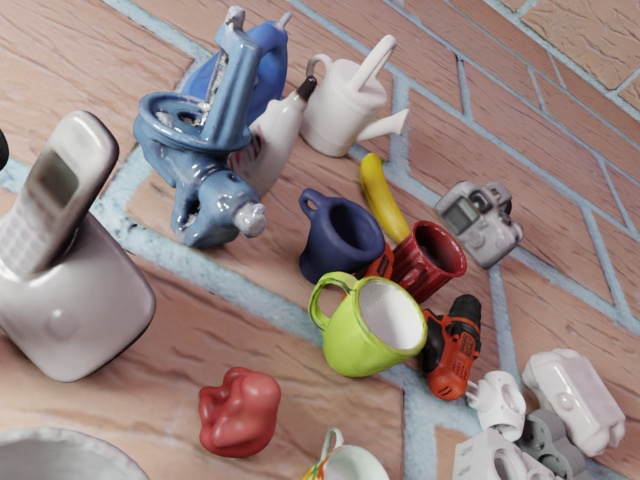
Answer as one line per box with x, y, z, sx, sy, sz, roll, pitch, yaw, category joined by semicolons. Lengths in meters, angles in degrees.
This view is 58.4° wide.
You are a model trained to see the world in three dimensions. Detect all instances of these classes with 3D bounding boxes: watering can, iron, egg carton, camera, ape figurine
0.060;-0.223;0.869;0.173;0.193;0.101;28;39;-18;watering can
-0.108;-0.216;0.757;0.119;0.141;0.258;35;37;-9;iron
0.350;0.222;0.793;0.108;0.069;0.150;2;52;-41;egg carton
0.294;-0.044;0.980;0.137;0.100;0.143;-18;66;-49;camera
-0.063;0.141;0.485;0.076;0.092;0.078;43;37;2;ape figurine

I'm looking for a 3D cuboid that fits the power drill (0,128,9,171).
-0.266;0.025;0.321;0.076;0.208;0.229;29;39;-16;power drill

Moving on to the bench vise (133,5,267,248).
-0.097;-0.111;0.598;0.207;0.219;0.122;46;37;5;bench vise

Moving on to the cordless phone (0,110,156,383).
-0.181;0.007;0.435;0.147;0.184;0.094;46;37;5;cordless phone

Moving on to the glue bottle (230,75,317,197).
-0.053;-0.133;0.698;0.037;0.173;0.078;2;52;-40;glue bottle

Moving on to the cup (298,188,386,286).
0.006;0.002;0.682;0.118;0.094;0.092;42;37;-1;cup

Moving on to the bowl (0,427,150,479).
-0.176;0.204;0.337;0.168;0.074;0.167;24;40;-22;bowl
